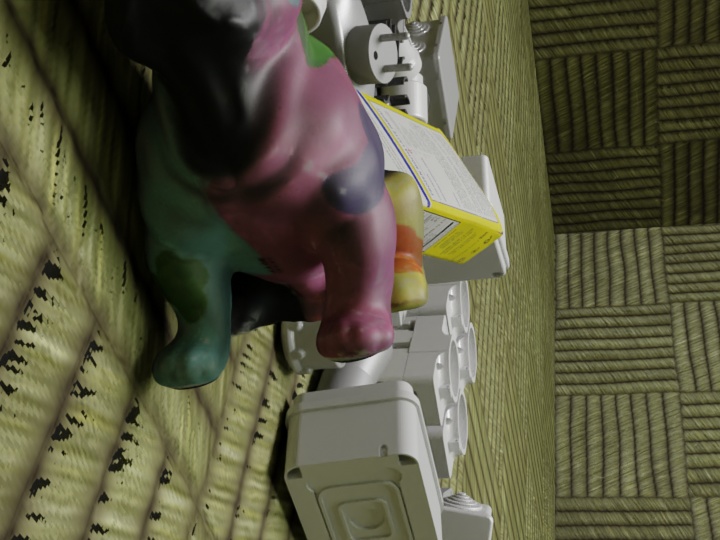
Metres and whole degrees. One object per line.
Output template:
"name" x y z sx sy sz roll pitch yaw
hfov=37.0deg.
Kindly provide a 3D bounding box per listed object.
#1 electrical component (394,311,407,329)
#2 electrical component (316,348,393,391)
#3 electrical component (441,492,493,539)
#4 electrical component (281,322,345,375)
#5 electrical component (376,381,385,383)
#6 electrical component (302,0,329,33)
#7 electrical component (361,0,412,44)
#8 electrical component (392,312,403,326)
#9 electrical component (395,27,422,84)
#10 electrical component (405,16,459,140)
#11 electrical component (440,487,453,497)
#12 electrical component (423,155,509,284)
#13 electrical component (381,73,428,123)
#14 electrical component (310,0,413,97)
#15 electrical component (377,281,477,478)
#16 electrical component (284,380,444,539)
"electrical component" 0.009 0.011 0.763 0.066 0.048 0.055 69 14 -52
"electrical component" -0.007 0.069 0.689 0.065 0.044 0.044 -70 154 -48
"electrical component" 0.043 0.199 0.734 0.048 0.100 0.099 4 93 -80
"electrical component" -0.013 0.036 0.625 0.048 0.062 0.048 -4 90 -77
"electrical component" 0.012 0.112 0.755 0.078 0.040 0.040 -80 161 -45
"electrical component" -0.044 -0.182 0.587 0.079 0.044 0.077 61 28 -60
"electrical component" 0.005 -0.205 0.773 0.089 0.056 0.050 58 31 -63
"electrical component" 0.000 0.000 0.689 0.096 0.061 0.061 -60 144 -67
"electrical component" 0.027 -0.184 0.897 0.046 0.040 0.040 64 25 -46
"electrical component" 0.061 -0.180 1.015 0.099 0.048 0.099 -76 158 -52
"electrical component" 0.045 0.264 0.813 0.105 0.060 0.186 22 66 -75
"electrical component" 0.053 -0.035 0.820 0.108 0.109 0.056 59 28 -63
"electrical component" 0.038 -0.156 0.932 0.040 0.040 0.078 42 46 -71
"electrical component" -0.003 -0.135 0.677 0.043 0.079 0.077 -30 117 -55
"electrical component" 0.059 0.078 0.918 0.186 0.060 0.105 -72 155 -56
"electrical component" 0.004 0.124 0.631 0.057 0.078 0.113 -89 168 -50
